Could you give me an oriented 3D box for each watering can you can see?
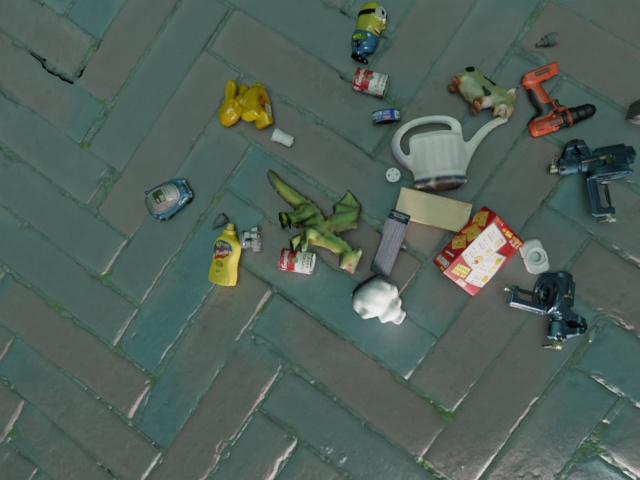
[{"bbox_3d":[0.386,-0.257,1.504,0.347,0.104,0.225,-5,86,1],"label":"watering can"}]

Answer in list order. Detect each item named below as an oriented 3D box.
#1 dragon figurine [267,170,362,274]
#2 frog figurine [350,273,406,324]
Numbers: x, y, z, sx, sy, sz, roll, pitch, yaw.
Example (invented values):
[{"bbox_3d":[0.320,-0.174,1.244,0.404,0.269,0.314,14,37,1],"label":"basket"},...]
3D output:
[{"bbox_3d":[0.005,-0.079,1.571,0.243,0.120,0.417,-16,67,-12],"label":"dragon figurine"},{"bbox_3d":[0.176,0.188,1.523,0.138,0.120,0.161,-35,72,-11],"label":"frog figurine"}]
